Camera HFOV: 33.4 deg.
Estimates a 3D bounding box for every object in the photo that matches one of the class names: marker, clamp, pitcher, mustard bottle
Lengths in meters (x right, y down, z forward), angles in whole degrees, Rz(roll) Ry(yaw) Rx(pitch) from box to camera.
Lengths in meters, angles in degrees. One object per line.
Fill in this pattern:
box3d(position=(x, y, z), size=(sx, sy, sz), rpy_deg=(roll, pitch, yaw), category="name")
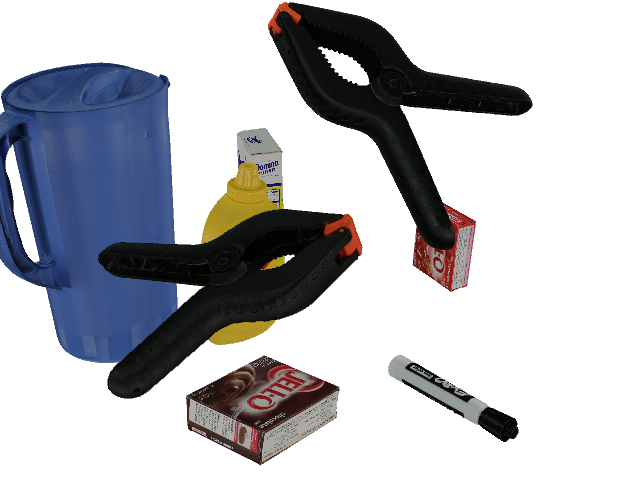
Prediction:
box3d(position=(0.099, 0.118, 0.802), size=(0.020, 0.020, 0.121), rpy_deg=(0, 19, -44), category="marker")
box3d(position=(-0.058, 0.032, 0.644), size=(0.171, 0.120, 0.039), rpy_deg=(-15, -39, 11), category="clamp")
box3d(position=(-0.192, -0.018, 0.902), size=(0.149, 0.243, 0.145), rpy_deg=(-4, 25, -5), category="pitcher")
box3d(position=(0.048, -0.098, 0.788), size=(0.210, 0.164, 0.036), rpy_deg=(30, -32, -8), category="clamp")
box3d(position=(-0.081, 0.010, 1.114), size=(0.096, 0.192, 0.058), rpy_deg=(-18, 35, -40), category="mustard bottle")

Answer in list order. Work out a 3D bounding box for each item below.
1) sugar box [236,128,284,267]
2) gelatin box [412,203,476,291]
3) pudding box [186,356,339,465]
box3d(position=(-0.075, -0.042, 1.328), size=(0.048, 0.176, 0.093), rpy_deg=(-9, 25, -12), category="sugar box")
box3d(position=(0.144, 0.004, 1.256), size=(0.030, 0.089, 0.073), rpy_deg=(-15, 33, -31), category="gelatin box")
box3d(position=(-0.051, 0.150, 0.959), size=(0.090, 0.039, 0.113), rpy_deg=(17, 27, 33), category="pudding box")
